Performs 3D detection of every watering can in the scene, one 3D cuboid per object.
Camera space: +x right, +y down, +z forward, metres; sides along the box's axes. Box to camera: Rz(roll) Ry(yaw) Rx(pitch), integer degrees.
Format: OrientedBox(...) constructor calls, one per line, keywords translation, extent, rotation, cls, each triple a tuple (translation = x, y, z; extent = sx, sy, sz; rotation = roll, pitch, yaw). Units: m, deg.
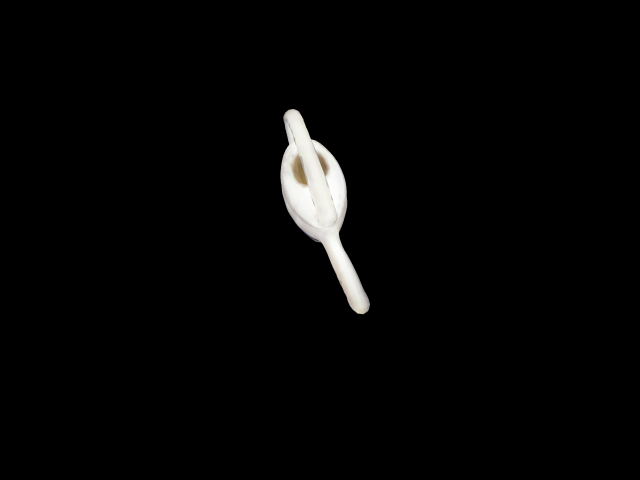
OrientedBox(translation=(0.003, -0.043, 0.850), extent=(0.104, 0.351, 0.222), rotation=(-18, -10, -3), cls="watering can")
